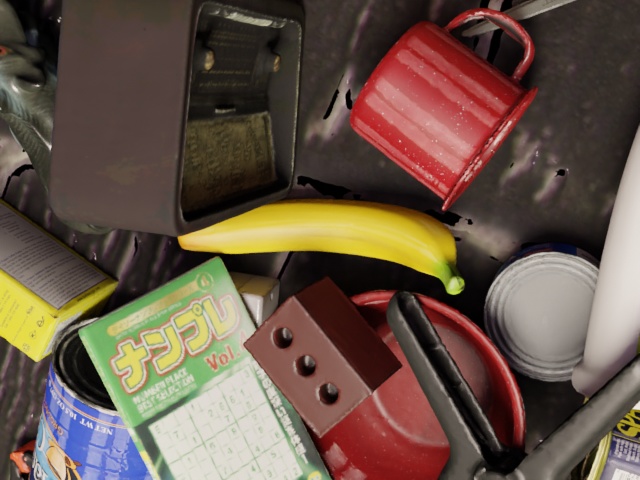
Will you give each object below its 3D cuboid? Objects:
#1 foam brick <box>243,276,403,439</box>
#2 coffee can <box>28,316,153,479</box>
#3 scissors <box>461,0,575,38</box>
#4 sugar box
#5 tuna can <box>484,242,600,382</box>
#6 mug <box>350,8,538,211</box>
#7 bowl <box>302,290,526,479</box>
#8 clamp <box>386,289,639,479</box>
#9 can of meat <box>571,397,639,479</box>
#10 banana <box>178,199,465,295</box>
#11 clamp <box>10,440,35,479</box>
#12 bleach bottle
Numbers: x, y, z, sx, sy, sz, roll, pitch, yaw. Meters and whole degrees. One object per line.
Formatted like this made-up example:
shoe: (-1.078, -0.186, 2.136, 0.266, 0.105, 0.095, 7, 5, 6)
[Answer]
foam brick: (0.002, 0.071, 0.663, 0.078, 0.051, 0.053, 49, 118, 9)
coffee can: (-0.143, 0.138, 0.732, 0.103, 0.102, 0.140, 23, 120, 8)
scissors: (0.184, -0.144, 0.620, 0.202, 0.016, 0.096, -31, 53, 17)
sugar box: (-0.238, 0.006, 0.744, 0.176, 0.093, 0.048, 33, 108, 5)
tuna can: (0.150, 0.045, 0.687, 0.086, 0.033, 0.086, 3, 104, 13)
mug: (0.079, -0.088, 0.648, 0.081, 0.093, 0.117, 38, 98, 8)
bowl: (0.063, 0.104, 0.702, 0.162, 0.055, 0.162, 7, 106, 26)
clamp: (0.103, 0.132, 0.634, 0.165, 0.036, 0.210, 19, 114, 31)
can of meat: (0.204, 0.136, 0.660, 0.084, 0.102, 0.057, 17, 108, 7)
banana: (0.006, -0.004, 0.694, 0.198, 0.069, 0.037, 7, 110, 22)
clamp: (-0.178, 0.231, 0.810, 0.120, 0.039, 0.171, -16, 98, 16)
bleach bottle: (0.215, -0.028, 0.623, 0.102, 0.068, 0.251, 6, 94, -7)
